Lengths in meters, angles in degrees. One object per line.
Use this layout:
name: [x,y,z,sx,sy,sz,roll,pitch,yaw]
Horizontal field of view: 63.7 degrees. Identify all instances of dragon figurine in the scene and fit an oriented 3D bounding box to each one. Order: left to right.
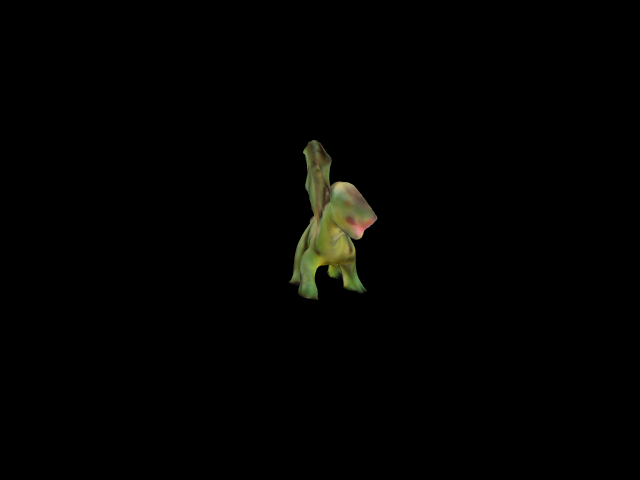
dragon figurine: [0.003,-0.043,0.850,0.122,0.241,0.413,-3,12,-15]
